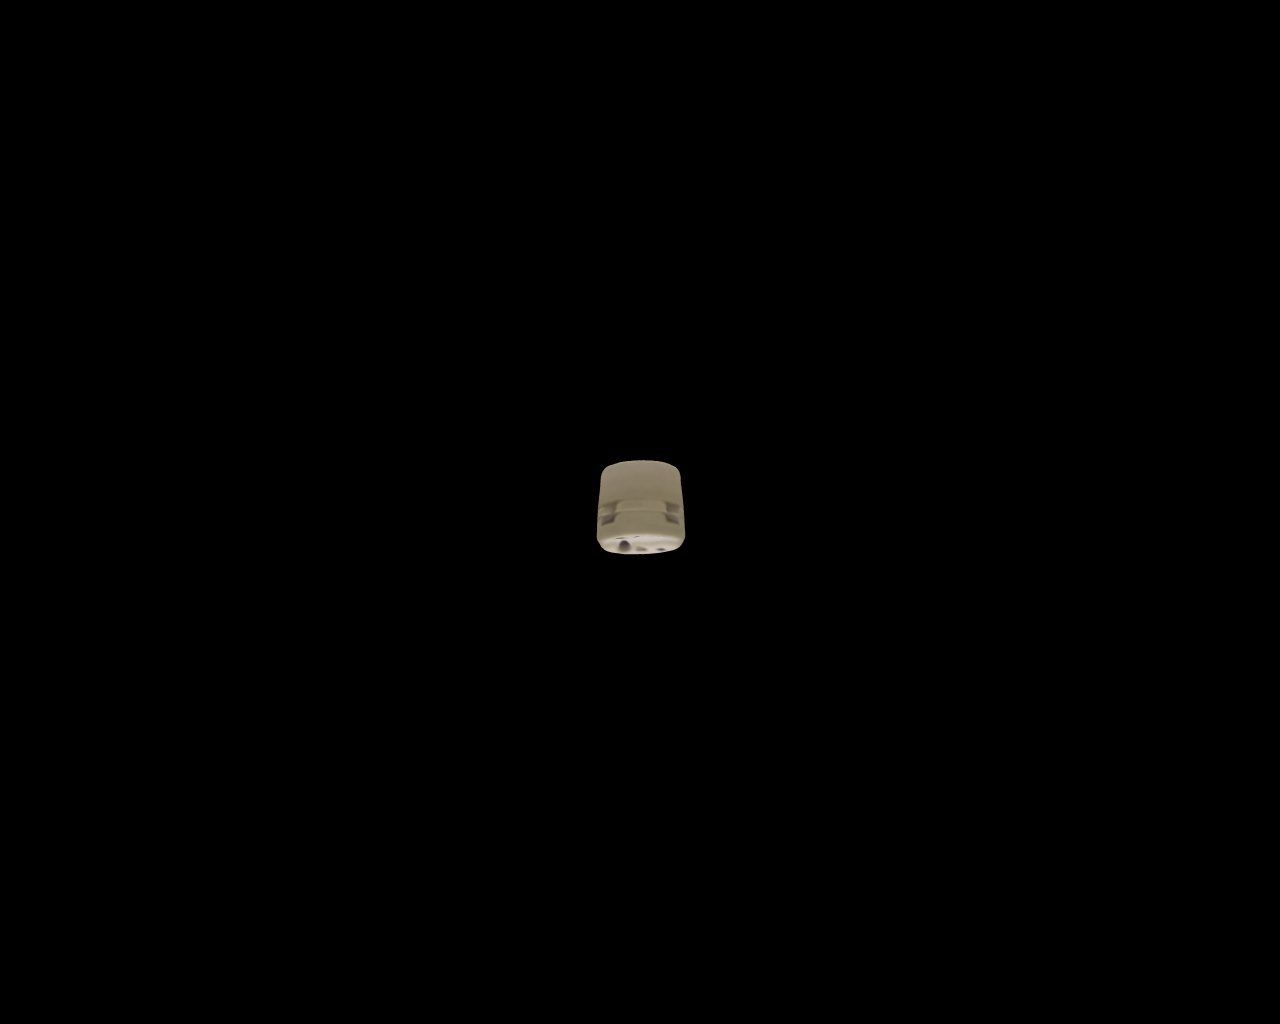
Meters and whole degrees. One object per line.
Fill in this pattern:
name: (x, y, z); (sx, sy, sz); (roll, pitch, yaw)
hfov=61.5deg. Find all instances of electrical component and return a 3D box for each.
electrical component: (0.001, -0.003, 0.650); (0.055, 0.047, 0.055); (0, -15, 0)
